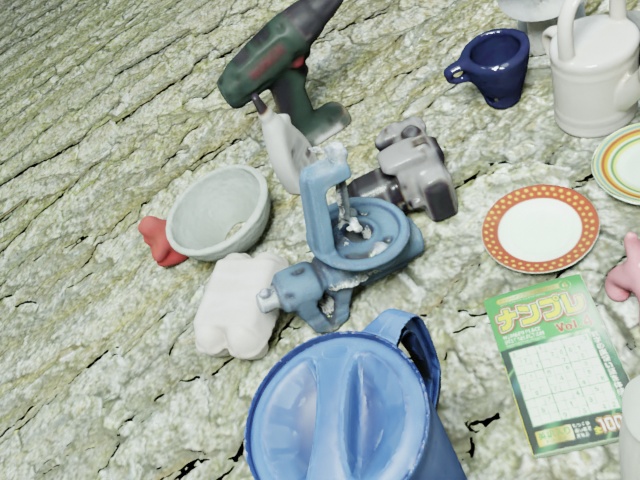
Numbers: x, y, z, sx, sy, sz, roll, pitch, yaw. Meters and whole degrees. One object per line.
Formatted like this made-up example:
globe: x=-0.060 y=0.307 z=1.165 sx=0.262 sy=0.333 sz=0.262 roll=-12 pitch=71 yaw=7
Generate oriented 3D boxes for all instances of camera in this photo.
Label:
camera: x=0.096 y=-0.087 z=0.761 sx=0.136 sy=0.101 sz=0.143 roll=-24 pitch=47 yaw=8

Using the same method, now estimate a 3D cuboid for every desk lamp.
desk lamp: x=0.309 y=-0.365 z=0.795 sx=0.117 sy=0.214 sz=0.203 roll=-6 pitch=52 yaw=23

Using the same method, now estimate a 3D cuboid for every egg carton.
egg carton: x=-0.098 y=0.084 z=0.746 sx=0.107 sy=0.070 sz=0.150 roll=-2 pitch=54 yaw=25

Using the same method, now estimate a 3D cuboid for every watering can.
watering can: x=0.334 y=-0.223 z=0.684 sx=0.172 sy=0.195 sz=0.101 roll=23 pitch=68 yaw=38

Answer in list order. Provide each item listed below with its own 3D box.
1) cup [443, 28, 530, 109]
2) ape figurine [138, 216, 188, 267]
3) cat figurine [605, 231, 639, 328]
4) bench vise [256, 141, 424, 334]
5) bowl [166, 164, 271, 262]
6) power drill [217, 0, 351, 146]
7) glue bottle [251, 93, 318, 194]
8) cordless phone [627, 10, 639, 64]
cup: x=0.238 y=-0.227 z=0.804 sx=0.117 sy=0.095 sz=0.091 roll=-20 pitch=48 yaw=12
ape figurine: x=-0.241 y=-0.005 z=0.873 sx=0.076 sy=0.092 sz=0.078 roll=-3 pitch=53 yaw=25
cat figurine: x=0.322 y=0.045 z=0.530 sx=0.067 sy=0.118 sz=0.127 roll=-26 pitch=47 yaw=6
bench vise: x=0.014 y=0.007 z=0.646 sx=0.121 sy=0.220 sz=0.207 roll=29 pitch=71 yaw=40
bowl: x=-0.139 y=-0.028 z=0.851 sx=0.167 sy=0.075 sz=0.167 roll=-14 pitch=50 yaw=17
power drill: x=-0.032 y=-0.251 z=0.881 sx=0.229 sy=0.209 sz=0.075 roll=-33 pitch=47 yaw=0
glue bottle: x=-0.056 y=-0.147 z=0.835 sx=0.037 sy=0.174 sz=0.078 roll=3 pitch=56 yaw=29
cordless phone: x=0.424 y=-0.264 z=0.677 sx=0.094 sy=0.186 sz=0.147 roll=-28 pitch=47 yaw=5
